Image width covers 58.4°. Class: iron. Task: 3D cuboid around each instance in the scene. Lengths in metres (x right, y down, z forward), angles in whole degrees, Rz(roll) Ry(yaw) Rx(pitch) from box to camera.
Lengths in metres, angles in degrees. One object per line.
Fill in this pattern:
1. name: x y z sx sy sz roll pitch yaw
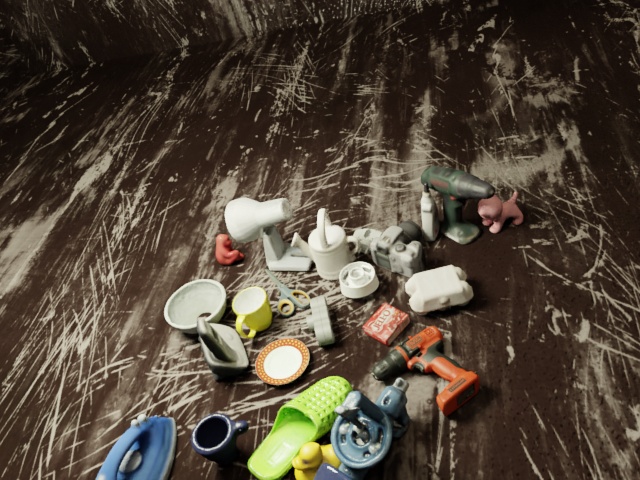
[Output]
1. iron: -0.384 0.449 1.172 0.118 0.142 0.258 1 44 20

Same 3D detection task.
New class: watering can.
1. watering can: 0.013 0.007 1.488 0.173 0.194 0.100 -19 41 -2

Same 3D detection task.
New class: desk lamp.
1. desk lamp: -0.133 -0.024 1.558 0.202 0.214 0.118 0 44 19

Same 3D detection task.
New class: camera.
1. camera: 0.218 0.009 1.489 0.142 0.101 0.137 22 54 36

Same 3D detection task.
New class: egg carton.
1. egg carton: 0.283 0.122 1.365 0.150 0.069 0.107 -15 41 3

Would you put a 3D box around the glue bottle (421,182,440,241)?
1. glue bottle: 0.287 -0.082 1.511 0.037 0.173 0.078 1 44 20

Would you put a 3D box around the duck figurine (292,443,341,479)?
1. duck figurine: -0.007 0.425 1.114 0.104 0.086 0.077 -25 41 -9

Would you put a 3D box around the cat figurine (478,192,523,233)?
1. cat figurine: 0.464 -0.084 1.495 0.128 0.118 0.067 -23 41 -7

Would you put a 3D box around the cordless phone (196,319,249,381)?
1. cordless phone: -0.244 0.226 1.339 0.094 0.185 0.147 -26 41 -10

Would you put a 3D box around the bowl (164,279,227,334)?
1. bowl: -0.313 0.186 1.492 0.167 0.075 0.167 -9 41 9

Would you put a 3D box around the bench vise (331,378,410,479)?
1. bench vise: 0.087 0.329 1.086 0.121 0.220 0.207 6 46 25

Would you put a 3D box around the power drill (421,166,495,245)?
1. power drill: 0.359 -0.095 1.473 0.076 0.209 0.228 -36 44 -20

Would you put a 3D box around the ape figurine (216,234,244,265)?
1. ape figurine: -0.269 0.022 1.646 0.076 0.092 0.077 -21 41 -4

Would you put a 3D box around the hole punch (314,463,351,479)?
1. hole punch: 0.025 0.480 1.037 0.108 0.091 0.101 23 55 37

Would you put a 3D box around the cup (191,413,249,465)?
1. cup: -0.194 0.415 1.181 0.118 0.095 0.091 -19 41 -2
